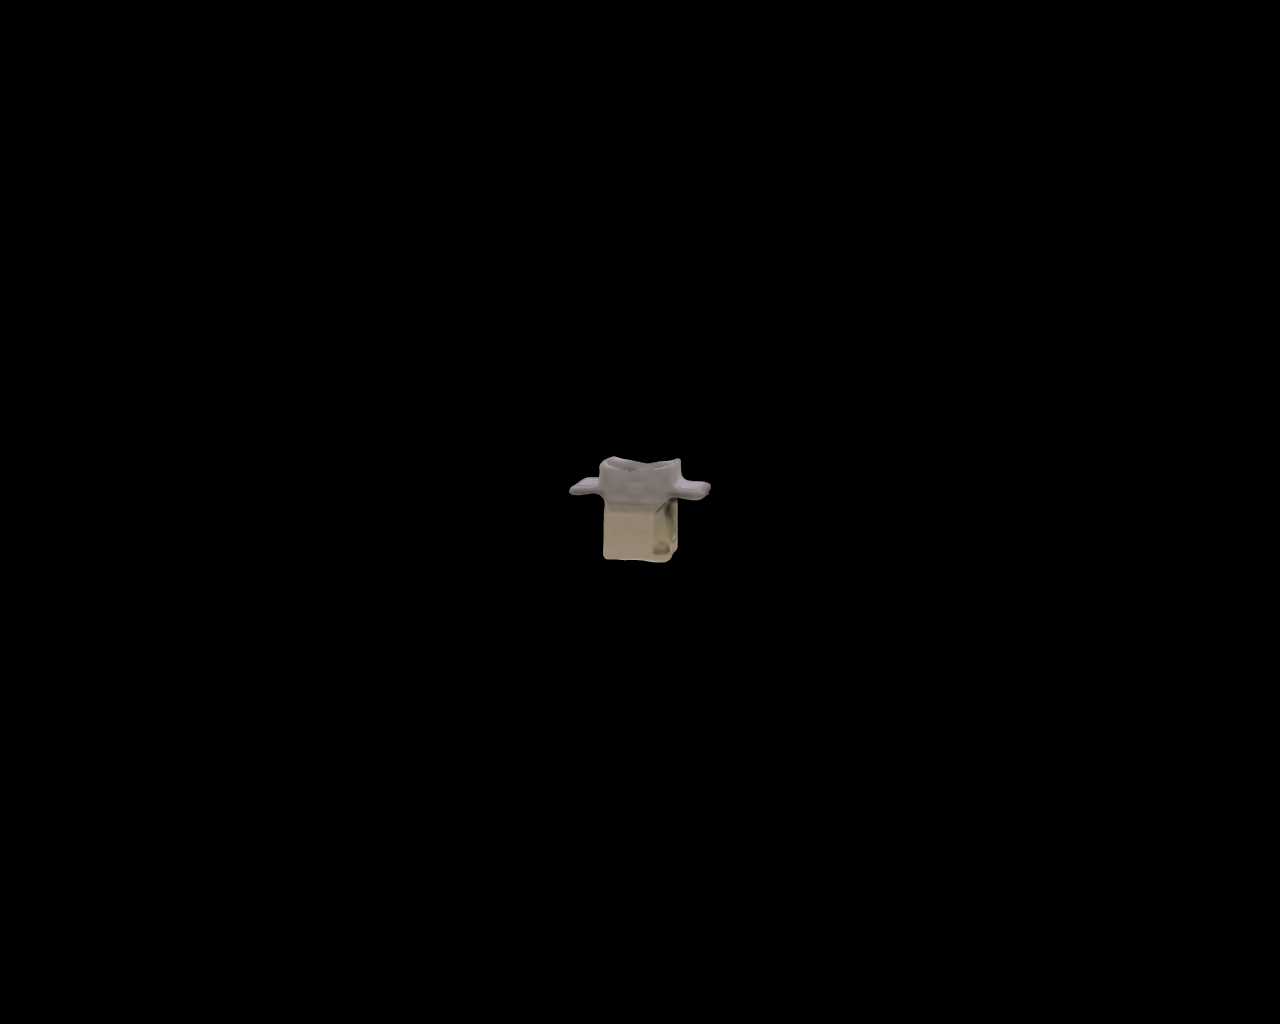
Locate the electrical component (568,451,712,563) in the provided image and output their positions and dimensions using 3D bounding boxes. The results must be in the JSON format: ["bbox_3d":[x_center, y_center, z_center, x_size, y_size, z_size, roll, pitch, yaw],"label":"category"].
[{"bbox_3d":[0.001,-0.003,0.650,0.081,0.063,0.042,2,11,12],"label":"electrical component"}]
